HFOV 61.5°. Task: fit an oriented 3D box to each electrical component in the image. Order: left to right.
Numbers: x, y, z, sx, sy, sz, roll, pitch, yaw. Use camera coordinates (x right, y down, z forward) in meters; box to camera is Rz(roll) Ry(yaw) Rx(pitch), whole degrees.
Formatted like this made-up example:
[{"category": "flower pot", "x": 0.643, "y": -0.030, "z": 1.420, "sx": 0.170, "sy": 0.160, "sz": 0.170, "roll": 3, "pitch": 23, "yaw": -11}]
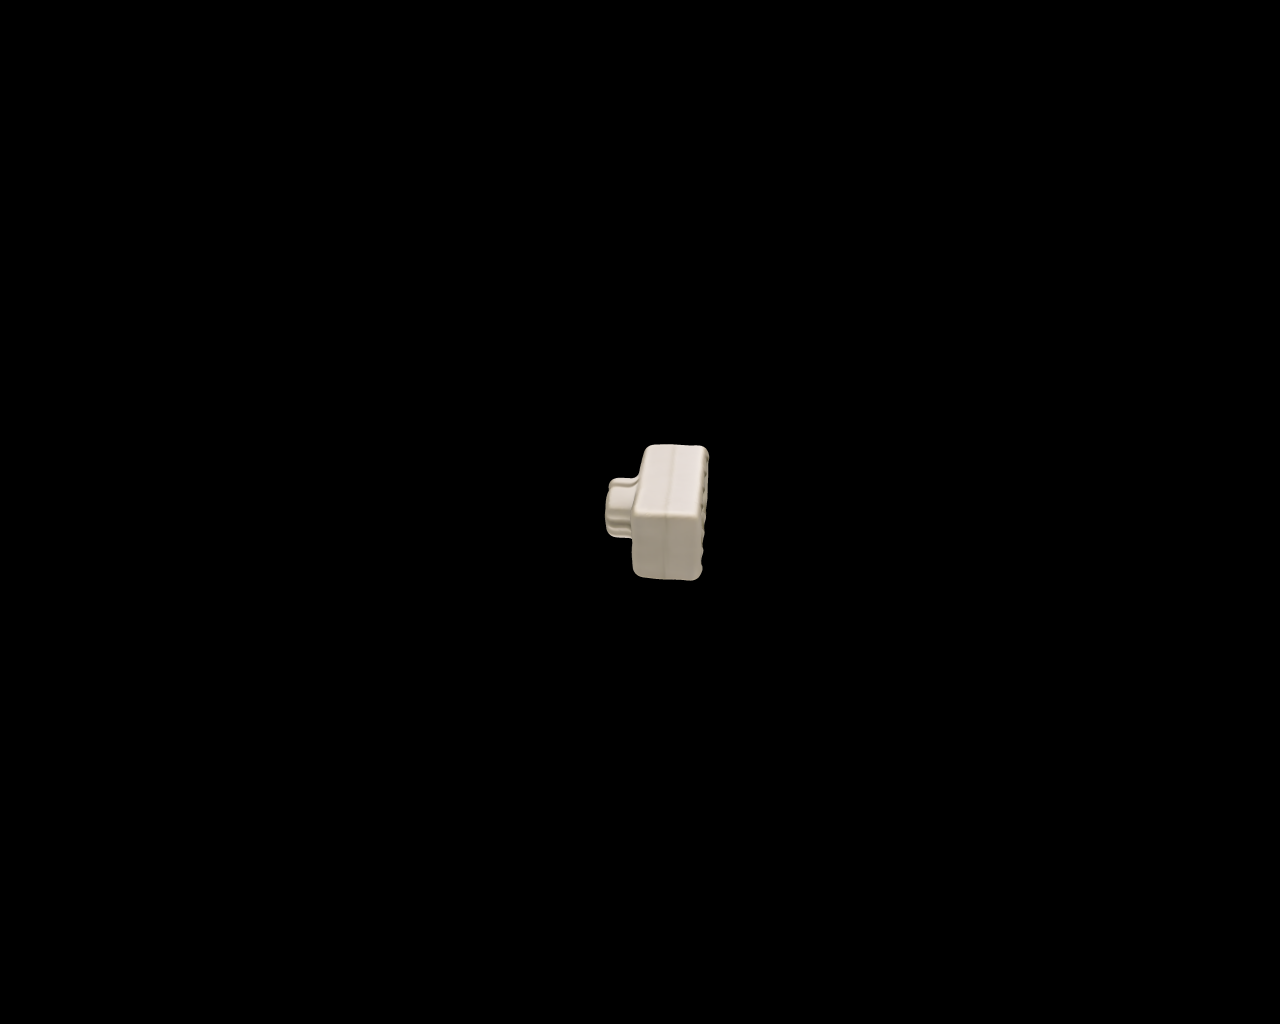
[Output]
[{"category": "electrical component", "x": 0.001, "y": -0.003, "z": 0.650, "sx": 0.076, "sy": 0.047, "sz": 0.083, "roll": 3, "pitch": 34, "yaw": 5}]
